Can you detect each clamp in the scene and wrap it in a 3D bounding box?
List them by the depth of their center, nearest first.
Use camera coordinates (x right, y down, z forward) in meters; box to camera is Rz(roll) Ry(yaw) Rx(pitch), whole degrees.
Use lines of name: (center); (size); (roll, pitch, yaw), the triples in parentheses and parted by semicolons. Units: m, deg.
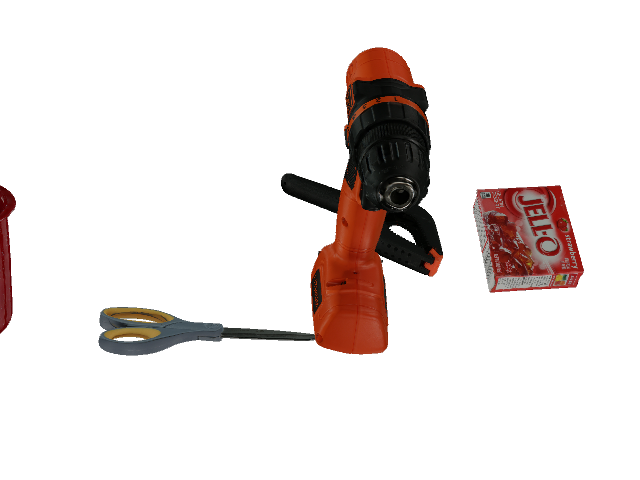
clamp: (0.062, -0.033, 1.267); (0.164, 0.036, 0.210); (-16, 51, -29)

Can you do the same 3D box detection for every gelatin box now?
gelatin box: (0.169, -0.003, 0.878); (0.073, 0.089, 0.030); (-3, -34, -4)

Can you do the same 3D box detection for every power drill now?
power drill: (0.035, -0.017, 0.724); (0.057, 0.188, 0.184); (8, 32, -5)

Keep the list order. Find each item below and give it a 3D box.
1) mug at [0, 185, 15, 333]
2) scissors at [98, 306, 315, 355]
mug: (-0.236, 0.019, 0.635); (0.093, 0.081, 0.117); (17, 28, 27)
scissors: (-0.112, 0.089, 0.969); (0.202, 0.016, 0.096); (8, 18, 12)
